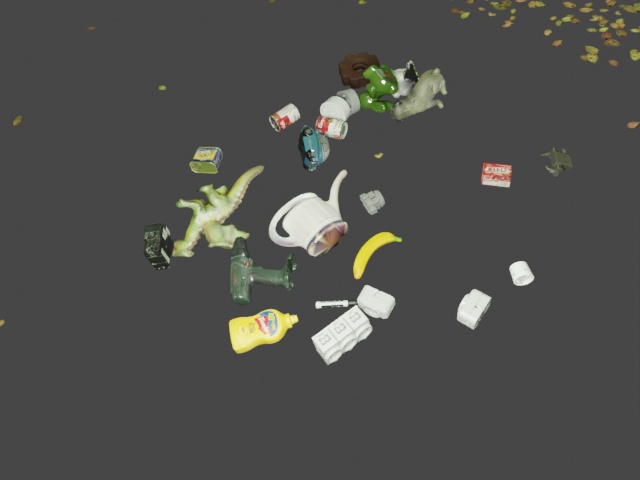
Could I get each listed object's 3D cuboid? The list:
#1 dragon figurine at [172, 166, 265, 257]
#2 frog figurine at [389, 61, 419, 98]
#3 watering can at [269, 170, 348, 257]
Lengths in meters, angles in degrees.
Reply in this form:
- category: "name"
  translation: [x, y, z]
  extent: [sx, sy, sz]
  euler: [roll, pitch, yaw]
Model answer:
- category: "dragon figurine"
  translation: [-0.318, -0.075, 1.711]
  extent: [0.412, 0.120, 0.246]
  euler: [-29, 72, -9]
- category: "frog figurine"
  translation: [0.294, -0.602, 1.976]
  extent: [0.158, 0.121, 0.140]
  euler: [-17, 54, 44]
- category: "watering can"
  translation: [0.005, -0.082, 1.633]
  extent: [0.351, 0.101, 0.228]
  euler: [-37, 58, -16]
